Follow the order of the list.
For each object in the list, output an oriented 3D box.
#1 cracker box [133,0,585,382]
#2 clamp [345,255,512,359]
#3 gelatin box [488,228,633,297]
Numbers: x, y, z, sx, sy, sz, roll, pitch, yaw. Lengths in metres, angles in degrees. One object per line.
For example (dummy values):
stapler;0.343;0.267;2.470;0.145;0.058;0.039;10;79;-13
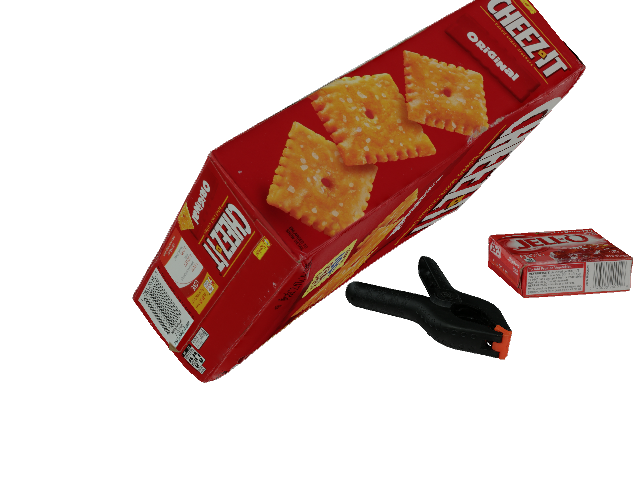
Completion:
cracker box;0.019;-0.027;0.561;0.213;0.072;0.164;-33;-10;-32
clamp;0.123;0.063;1.056;0.172;0.039;0.120;26;39;32
gelatin box;0.181;0.016;0.816;0.089;0.030;0.073;-3;18;-10
